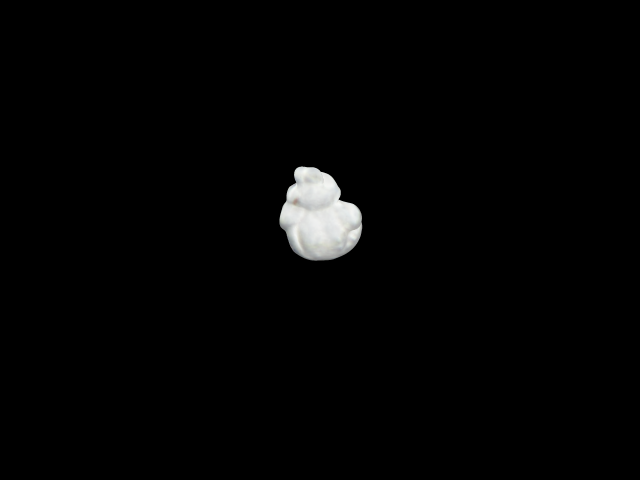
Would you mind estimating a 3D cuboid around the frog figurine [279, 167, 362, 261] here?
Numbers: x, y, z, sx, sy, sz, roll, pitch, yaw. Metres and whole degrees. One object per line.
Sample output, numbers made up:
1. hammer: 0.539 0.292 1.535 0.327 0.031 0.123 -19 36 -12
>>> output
1. frog figurine: 0.003 -0.043 0.850 0.137 0.125 0.156 10 -34 7
